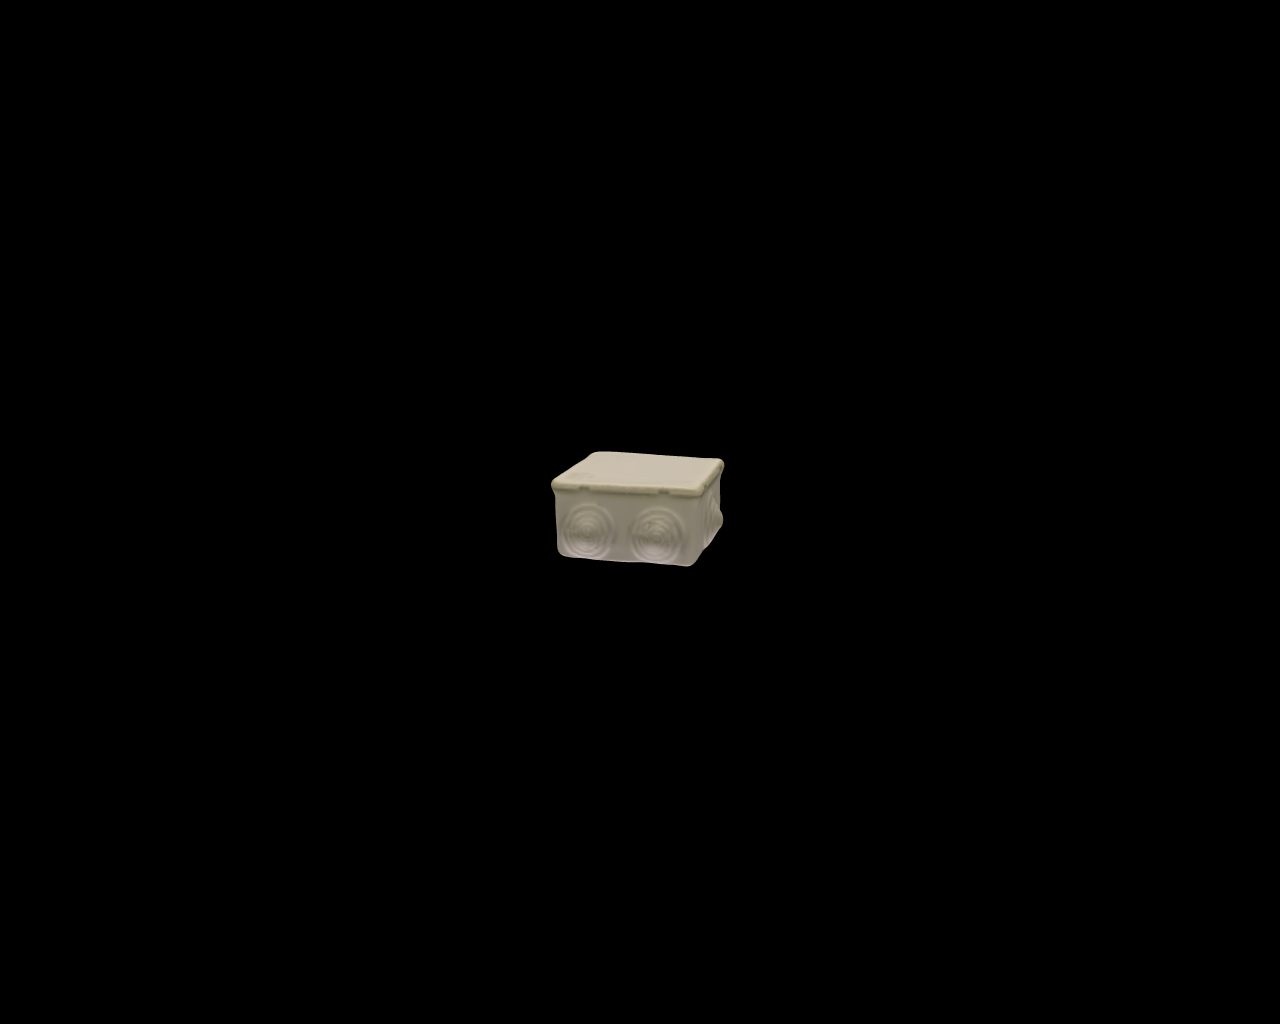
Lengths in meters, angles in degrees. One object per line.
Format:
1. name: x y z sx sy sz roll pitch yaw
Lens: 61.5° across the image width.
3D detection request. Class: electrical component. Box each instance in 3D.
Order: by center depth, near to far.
1. electrical component: 0.001 -0.003 0.650 0.100 0.048 0.100 4 16 14
